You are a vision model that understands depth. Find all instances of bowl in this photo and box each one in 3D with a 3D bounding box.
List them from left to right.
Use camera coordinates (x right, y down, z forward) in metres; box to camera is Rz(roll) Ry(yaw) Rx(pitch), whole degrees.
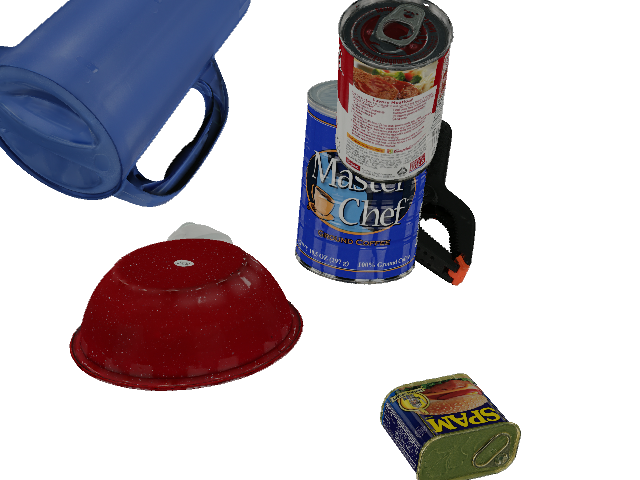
[{"bbox_3d":[-0.093,0.040,0.733,0.162,0.055,0.162,-2,22,1],"label":"bowl"}]

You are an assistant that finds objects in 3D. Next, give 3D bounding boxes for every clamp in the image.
[{"bbox_3d":[0.094,-0.042,1.132,0.164,0.210,0.036,-8,-35,-16],"label":"clamp"}]

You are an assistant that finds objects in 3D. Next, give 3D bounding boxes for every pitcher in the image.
[{"bbox_3d":[-0.149,-0.151,0.881,0.145,0.149,0.242,13,51,26],"label":"pitcher"}]

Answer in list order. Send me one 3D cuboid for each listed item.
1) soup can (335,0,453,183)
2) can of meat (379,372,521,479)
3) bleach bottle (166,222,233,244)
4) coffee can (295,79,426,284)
[{"bbox_3d":[0.044,-0.093,0.666,0.068,0.068,0.102,0,-39,-1],"label":"soup can"},{"bbox_3d":[0.115,0.169,0.968,0.102,0.057,0.084,-7,31,-22],"label":"can of meat"},{"bbox_3d":[-0.129,0.043,1.160,0.102,0.068,0.251,-6,26,-16],"label":"bleach bottle"},{"bbox_3d":[0.035,-0.050,0.868,0.103,0.140,0.103,4,24,-2],"label":"coffee can"}]
